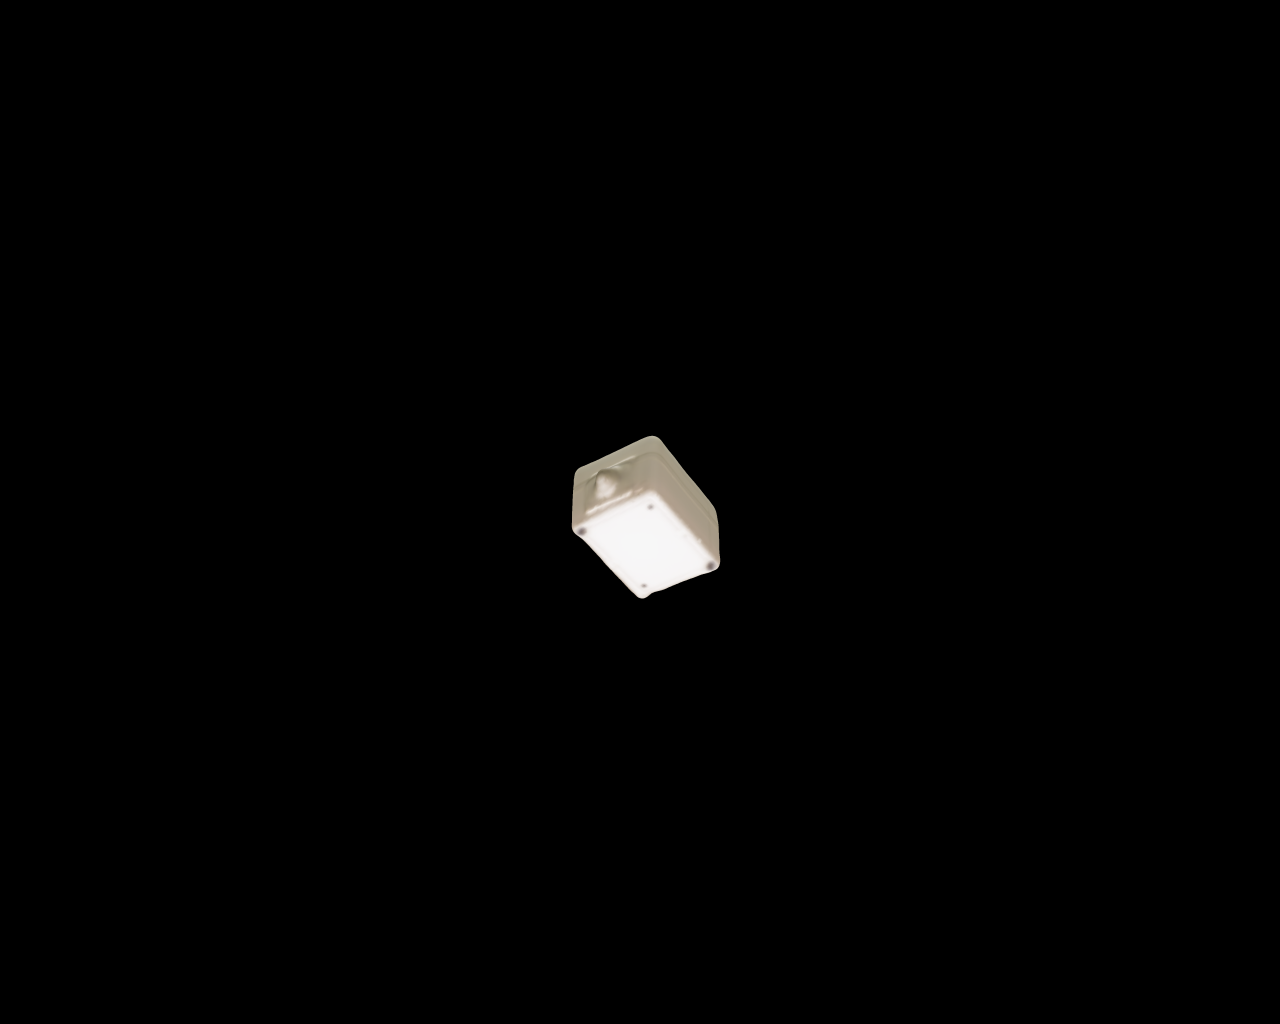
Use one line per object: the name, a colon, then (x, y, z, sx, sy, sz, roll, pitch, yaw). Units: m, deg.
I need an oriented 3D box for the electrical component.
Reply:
electrical component: (0.001, -0.003, 0.650, 0.061, 0.061, 0.096, -24, -50, 22)
